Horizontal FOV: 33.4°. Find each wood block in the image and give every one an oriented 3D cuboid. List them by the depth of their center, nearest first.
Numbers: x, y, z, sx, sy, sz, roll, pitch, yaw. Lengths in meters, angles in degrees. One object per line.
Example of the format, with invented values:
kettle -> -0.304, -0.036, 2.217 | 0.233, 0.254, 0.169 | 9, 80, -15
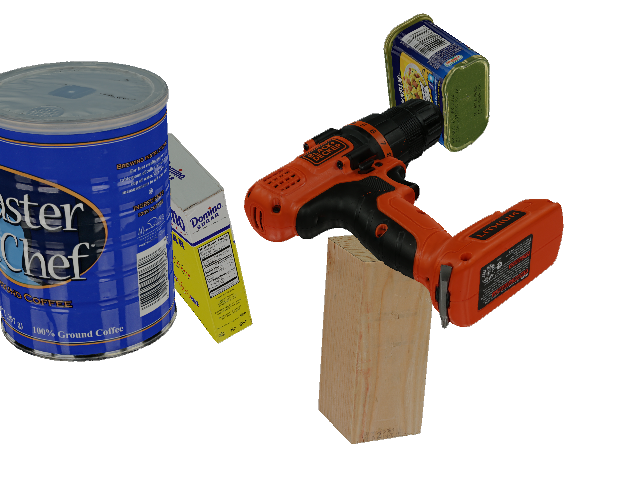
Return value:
wood block -> 0.060, 0.104, 1.161 | 0.090, 0.206, 0.091 | -4, 19, -23

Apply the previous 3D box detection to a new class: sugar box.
sugar box -> -0.110, 0.001, 0.940 | 0.048, 0.176, 0.093 | -31, 50, -17

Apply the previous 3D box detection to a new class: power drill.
power drill -> 0.069, -0.027, 0.734 | 0.184, 0.057, 0.188 | -34, 45, -30

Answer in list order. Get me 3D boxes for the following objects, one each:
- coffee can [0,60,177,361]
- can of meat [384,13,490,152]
coffee can -> -0.134, -0.018, 0.599 | 0.103, 0.140, 0.103 | 1, 26, -1
can of meat -> 0.108, -0.142, 0.973 | 0.057, 0.102, 0.084 | -31, 50, -18
